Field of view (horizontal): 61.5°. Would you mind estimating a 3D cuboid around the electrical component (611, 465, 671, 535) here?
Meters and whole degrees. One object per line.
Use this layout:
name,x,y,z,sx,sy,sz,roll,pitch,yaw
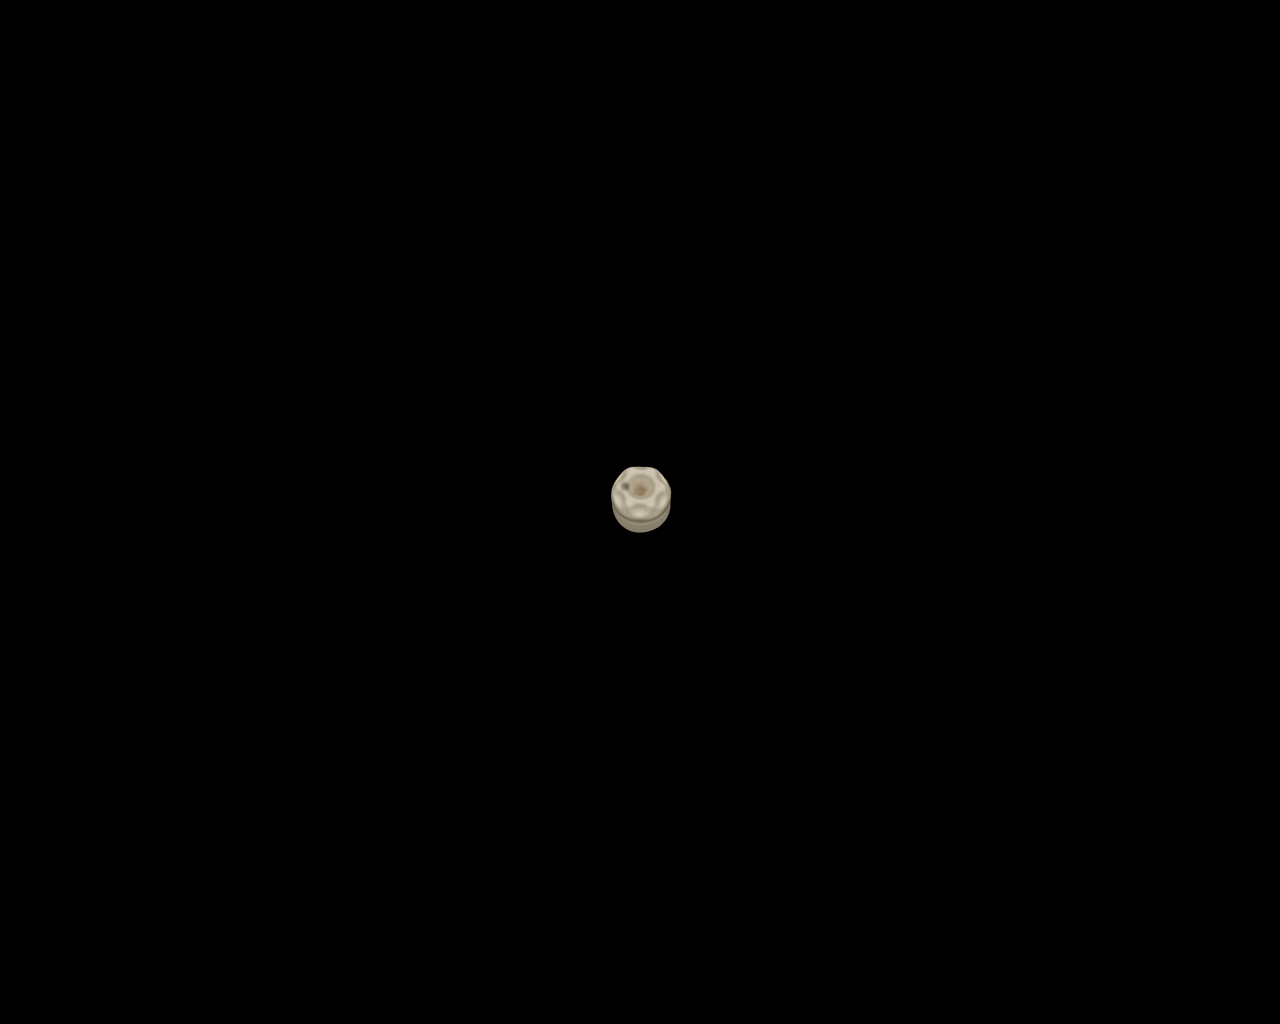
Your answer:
electrical component,0.001,-0.003,0.650,0.035,0.035,0.061,0,-24,0
